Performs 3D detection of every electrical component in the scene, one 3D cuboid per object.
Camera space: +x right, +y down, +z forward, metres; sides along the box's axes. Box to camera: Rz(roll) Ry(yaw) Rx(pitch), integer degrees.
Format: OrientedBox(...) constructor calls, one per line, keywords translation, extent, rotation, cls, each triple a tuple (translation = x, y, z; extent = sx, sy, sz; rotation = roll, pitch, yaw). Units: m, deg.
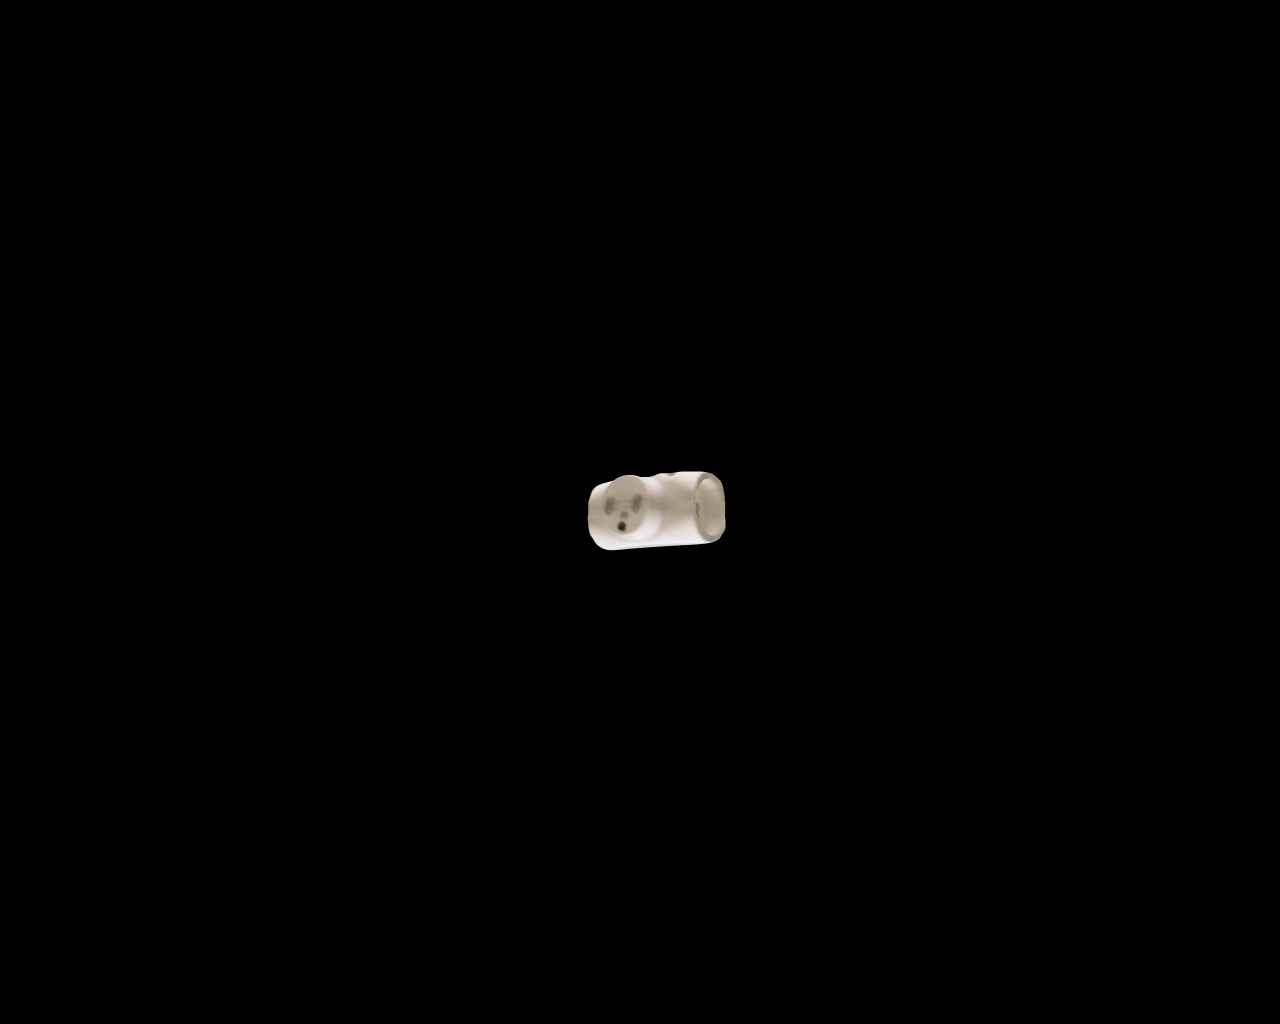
OrientedBox(translation=(0.001, -0.003, 0.650), extent=(0.077, 0.044, 0.079), rotation=(-5, -10, 32), cls="electrical component")
